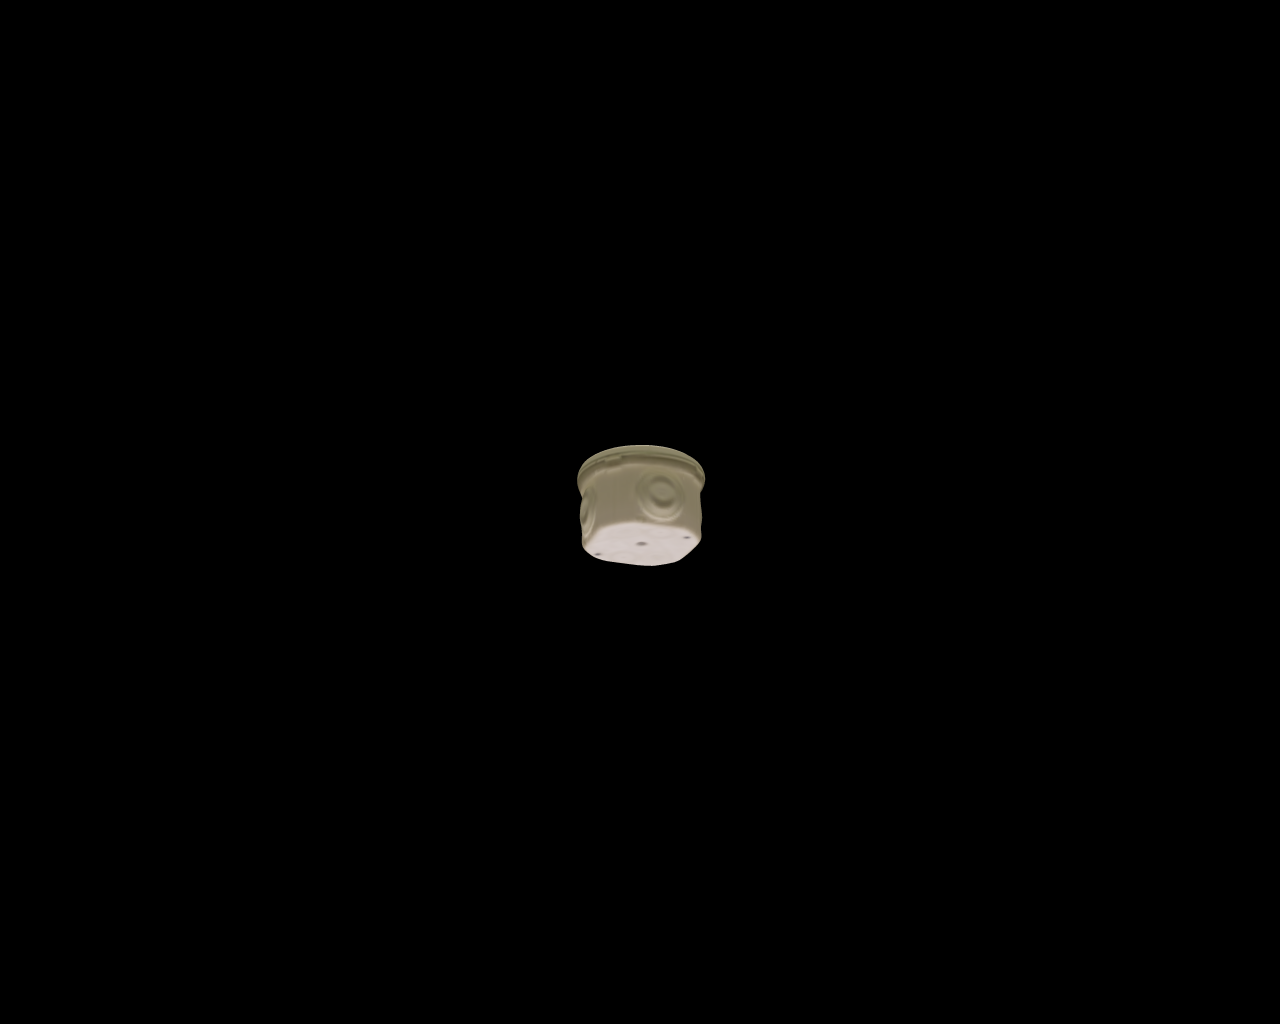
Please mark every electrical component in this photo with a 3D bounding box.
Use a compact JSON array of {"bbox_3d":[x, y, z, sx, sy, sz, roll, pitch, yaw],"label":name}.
[{"bbox_3d":[0.001,-0.003,0.650,0.080,0.051,0.080,0,-24,0],"label":"electrical component"}]
